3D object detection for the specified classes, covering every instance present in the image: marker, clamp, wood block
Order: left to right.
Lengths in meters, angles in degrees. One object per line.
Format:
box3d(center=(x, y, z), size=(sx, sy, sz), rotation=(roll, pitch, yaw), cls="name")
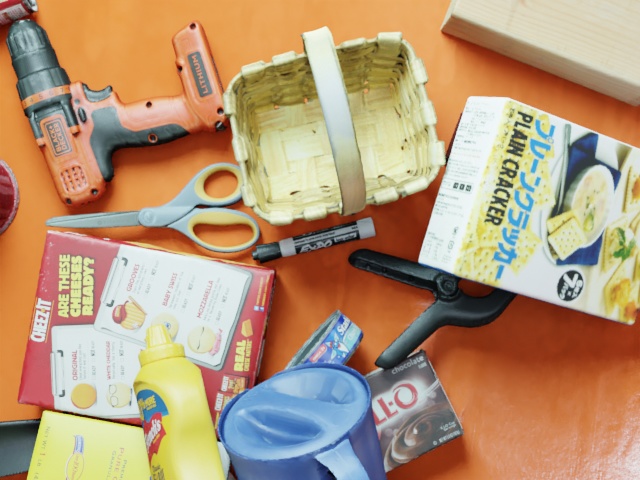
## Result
box3d(center=(-0.007, 0.001, 1.032), size=(0.121, 0.020, 0.020), rotation=(-14, 90, -1), cls="marker")
box3d(center=(0.116, 0.060, 1.012), size=(0.171, 0.039, 0.120), rotation=(-5, 73, 1), cls="clamp")
box3d(center=(0.229, -0.208, 0.998), size=(0.206, 0.090, 0.091), rotation=(21, 91, -1), cls="wood block")

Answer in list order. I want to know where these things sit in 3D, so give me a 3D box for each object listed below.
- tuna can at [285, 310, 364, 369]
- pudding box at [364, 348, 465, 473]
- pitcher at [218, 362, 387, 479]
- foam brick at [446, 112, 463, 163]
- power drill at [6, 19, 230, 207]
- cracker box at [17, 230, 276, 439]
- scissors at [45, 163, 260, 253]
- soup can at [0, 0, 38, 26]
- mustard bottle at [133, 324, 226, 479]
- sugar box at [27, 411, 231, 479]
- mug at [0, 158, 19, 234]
box3d(center=(0.002, 0.108, 0.999), size=(0.034, 0.086, 0.086), rotation=(41, 90, -3), cls="tuna can")
box3d(center=(0.068, 0.168, 1.023), size=(0.113, 0.039, 0.090), rotation=(-26, 89, -1), cls="pudding box")
box3d(center=(0.009, 0.244, 0.936), size=(0.145, 0.149, 0.243), rotation=(-6, 117, 20), cls="pitcher")
box3d(center=(0.165, -0.086, 1.016), size=(0.078, 0.053, 0.051), rotation=(21, 90, -1), cls="foam brick")
box3d(center=(-0.189, -0.143, 1.013), size=(0.187, 0.057, 0.184), rotation=(-19, 94, 2), cls="power drill")
box3d(center=(-0.159, 0.088, 1.006), size=(0.213, 0.072, 0.164), rotation=(10, 89, 0), cls="cracker box")
box3d(center=(-0.153, -0.039, 1.023), size=(0.201, 0.016, 0.096), rotation=(12, 85, -7), cls="scissors")
box3d(center=(-0.327, -0.229, 1.005), size=(0.102, 0.068, 0.068), rotation=(-22, 90, 0), cls="soup can")
box3d(center=(-0.122, 0.166, 0.918), size=(0.058, 0.096, 0.191), rotation=(-7, 74, -25), cls="mustard bottle")
box3d(center=(-0.173, 0.217, 0.973), size=(0.176, 0.048, 0.093), rotation=(9, 74, 1), cls="sugar box")
box3d(center=(-0.336, -0.055, 0.998), size=(0.093, 0.081, 0.117), rotation=(11, 90, -1), cls="mug")
